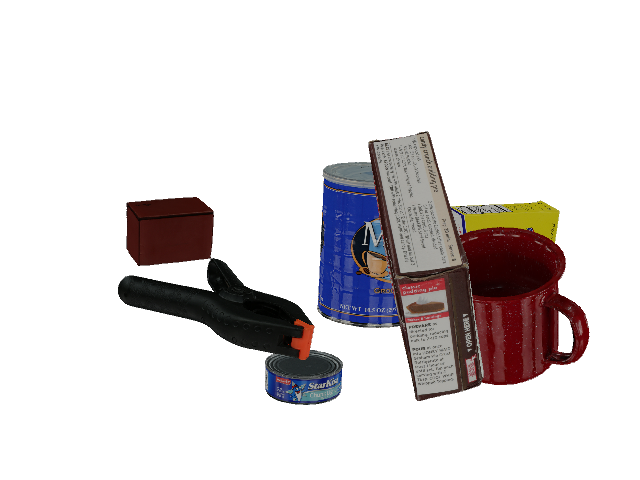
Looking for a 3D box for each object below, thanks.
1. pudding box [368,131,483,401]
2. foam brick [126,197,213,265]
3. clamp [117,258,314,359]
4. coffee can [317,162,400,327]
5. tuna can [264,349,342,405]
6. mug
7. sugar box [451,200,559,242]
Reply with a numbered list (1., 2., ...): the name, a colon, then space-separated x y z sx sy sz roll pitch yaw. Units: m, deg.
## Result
1. pudding box: 0.053 0.011 0.558 0.039 0.090 0.113 -13 40 2
2. foam brick: -0.153 -0.010 1.077 0.078 0.051 0.053 -6 21 -22
3. clamp: -0.070 0.053 0.894 0.172 0.039 0.120 20 26 25
4. coffee can: 0.050 0.002 1.032 0.103 0.140 0.103 2 14 -1
5. tuna can: -0.019 0.150 1.172 0.086 0.034 0.086 2 14 -1
6. mug: 0.138 0.052 0.758 0.117 0.081 0.093 19 41 37
7. sugar box: 0.194 0.006 1.262 0.176 0.093 0.048 -5 20 -25
